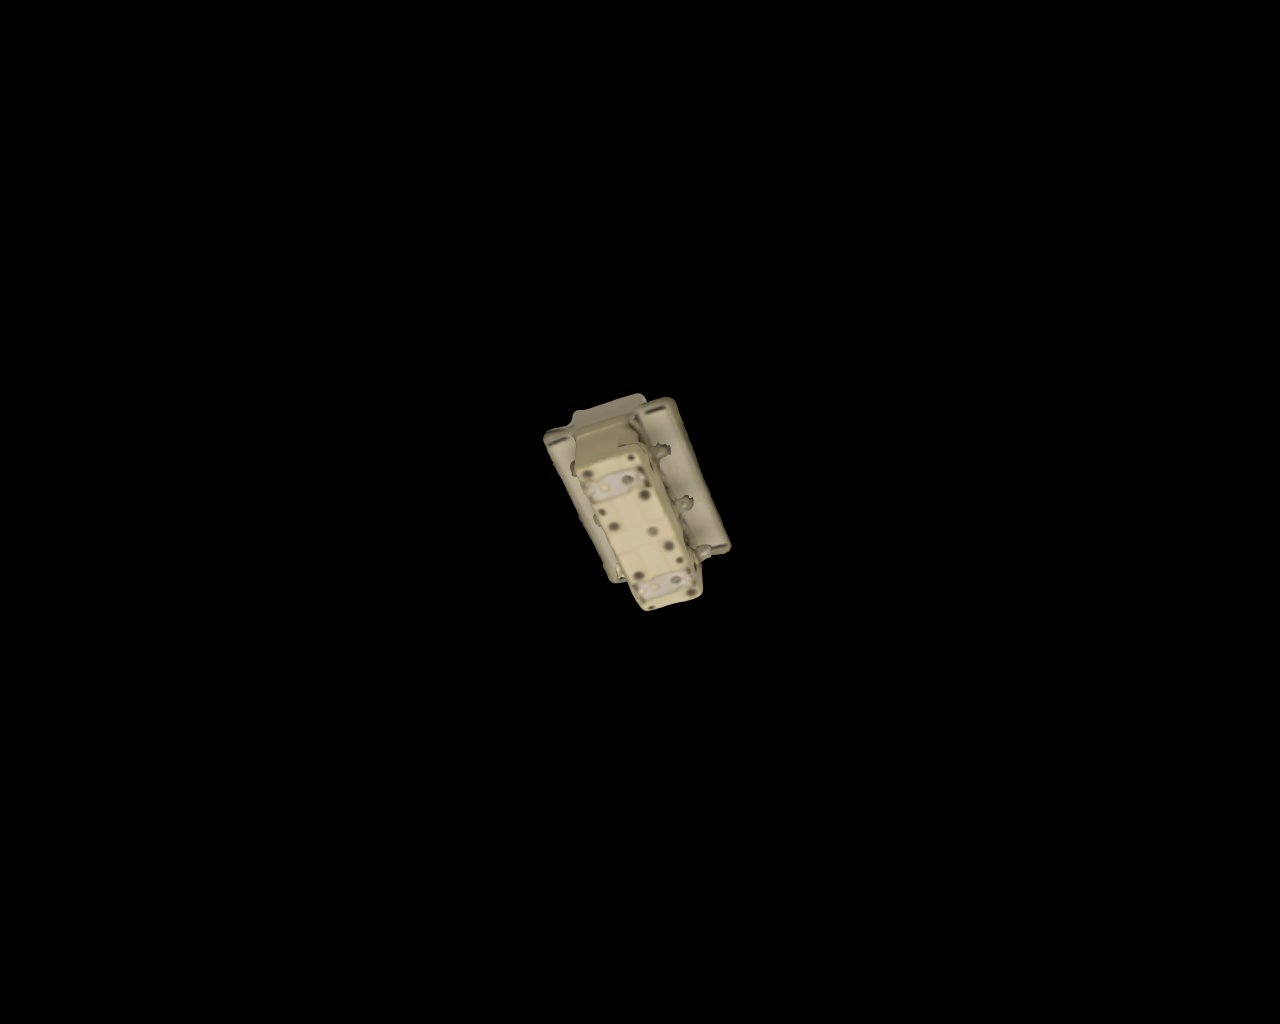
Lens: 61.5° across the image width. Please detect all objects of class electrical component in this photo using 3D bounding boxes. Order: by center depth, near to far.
[{"bbox_3d":[0.001,-0.003,0.650,0.079,0.121,0.063,-15,36,11],"label":"electrical component"}]
